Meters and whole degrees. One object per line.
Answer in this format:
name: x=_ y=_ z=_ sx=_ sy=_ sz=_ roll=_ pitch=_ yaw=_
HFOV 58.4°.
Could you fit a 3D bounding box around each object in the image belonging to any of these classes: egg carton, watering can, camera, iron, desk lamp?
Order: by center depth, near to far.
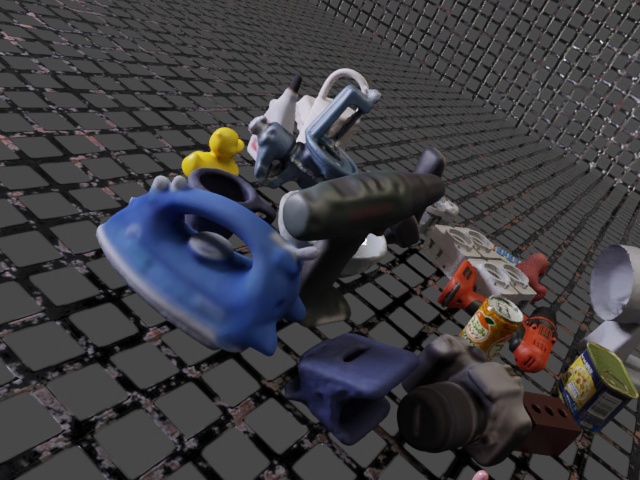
iron: x=-0.125 y=0.006 z=0.620 sx=0.258 sy=0.141 sz=0.119 roll=32 pitch=27 yaw=7
camera: x=0.147 y=0.171 z=0.632 sx=0.137 sy=0.100 sz=0.142 roll=4 pitch=36 yaw=-39
desk lamp: x=0.514 y=0.126 z=0.927 sx=0.203 sy=0.213 sz=0.118 roll=22 pitch=27 yaw=-11
watering can: x=0.030 y=-0.242 z=1.136 sx=0.101 sy=0.194 sz=0.172 roll=19 pitch=28 yaw=-17
egg carton: x=-0.002 y=-0.264 z=1.283 sx=0.107 sy=0.069 sz=0.150 roll=17 pitch=29 yaw=-20

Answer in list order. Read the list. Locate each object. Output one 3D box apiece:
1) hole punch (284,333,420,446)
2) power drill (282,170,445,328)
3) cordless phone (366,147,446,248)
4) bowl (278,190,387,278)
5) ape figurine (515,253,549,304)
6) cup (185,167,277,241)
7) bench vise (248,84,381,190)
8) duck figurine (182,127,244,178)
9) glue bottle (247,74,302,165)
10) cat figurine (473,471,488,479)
hole punch: x=0.034 y=0.138 z=0.594 sx=0.101 sy=0.091 sz=0.109 roll=39 pitch=29 yaw=21
power drill: x=0.036 y=0.004 z=0.701 sx=0.230 sy=0.208 sz=0.075 roll=-3 pitch=40 yaw=-46
cordless phone: x=0.141 y=-0.093 z=0.991 sx=0.094 sy=0.185 sz=0.147 roll=0 pitch=38 yaw=-43
bowl: x=0.008 y=0.003 z=0.822 sx=0.168 sy=0.074 sz=0.167 roll=22 pitch=28 yaw=-12
ape figurine: x=0.382 y=0.065 z=1.044 sx=0.076 sy=0.092 sz=0.077 roll=16 pitch=29 yaw=-23
cup: x=-0.122 y=-0.026 z=0.730 sx=0.118 sy=0.095 sz=0.091 roll=23 pitch=27 yaw=-10
bench vise: x=-0.004 y=-0.168 z=0.948 sx=0.208 sy=0.219 sz=0.121 roll=11 pitch=31 yaw=-30
duck figurine: x=-0.160 y=-0.134 z=0.892 sx=0.077 sy=0.086 sz=0.105 roll=41 pitch=29 yaw=23
glue bottle: x=-0.071 y=-0.213 z=1.014 sx=0.037 sy=0.173 sz=0.078 roll=-7 pitch=43 yaw=-48
cat figurine: x=0.175 y=0.255 z=0.494 sx=0.127 sy=0.117 sz=0.067 roll=38 pitch=29 yaw=19
